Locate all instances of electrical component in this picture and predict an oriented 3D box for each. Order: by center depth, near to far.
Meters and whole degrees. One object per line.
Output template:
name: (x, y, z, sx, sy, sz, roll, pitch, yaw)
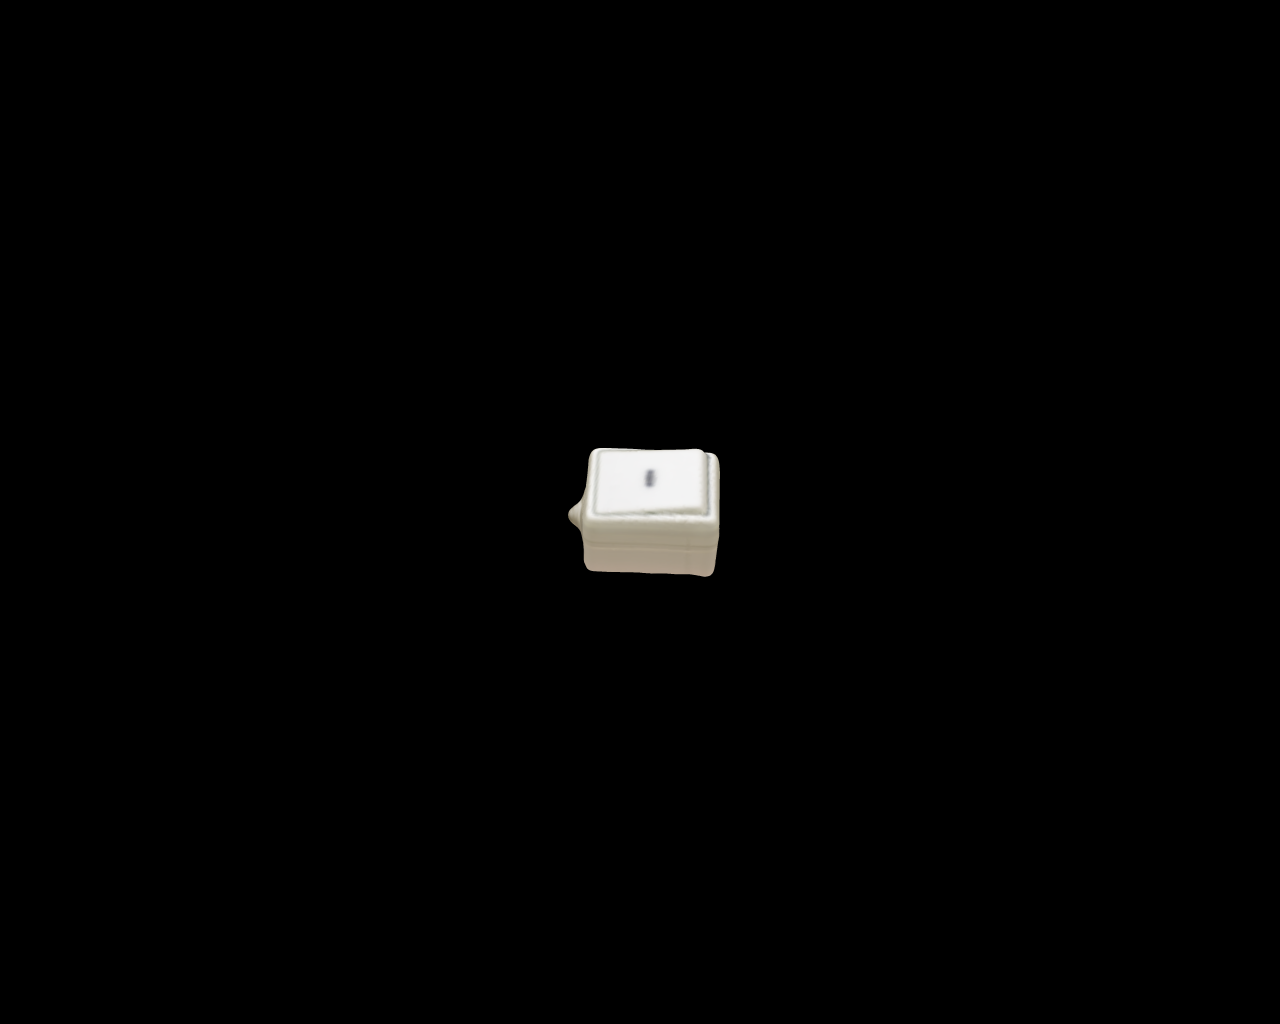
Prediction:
electrical component: (0.001, -0.003, 0.650, 0.096, 0.062, 0.061, 2, -40, 2)
